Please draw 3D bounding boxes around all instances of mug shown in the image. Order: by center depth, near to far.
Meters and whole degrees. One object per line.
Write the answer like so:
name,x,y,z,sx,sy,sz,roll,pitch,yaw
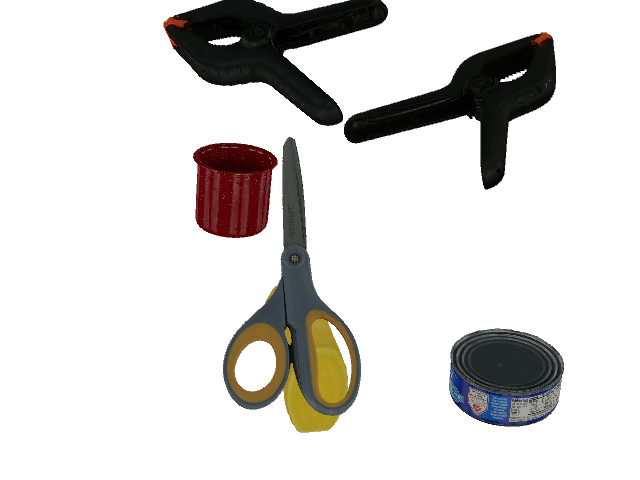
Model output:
mug,-0.095,-0.060,1.198,0.093,0.081,0.117,9,25,6

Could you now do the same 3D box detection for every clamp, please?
clamp,-0.034,-0.155,0.819,0.172,0.120,0.039,21,-33,21
clamp,0.147,-0.119,0.933,0.209,0.036,0.165,-34,42,-24

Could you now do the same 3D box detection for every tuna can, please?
tuna can,0.142,0.105,0.820,0.086,0.034,0.086,0,28,0

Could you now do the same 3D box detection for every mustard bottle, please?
mustard bottle,-0.020,0.095,1.043,0.058,0.096,0.192,-4,28,-10

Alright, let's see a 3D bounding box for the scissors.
scissors,-0.033,0.027,0.704,0.096,0.202,0.016,-18,-26,-4
